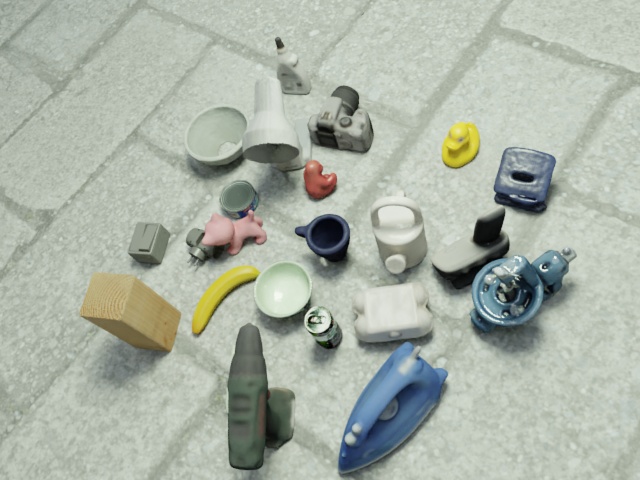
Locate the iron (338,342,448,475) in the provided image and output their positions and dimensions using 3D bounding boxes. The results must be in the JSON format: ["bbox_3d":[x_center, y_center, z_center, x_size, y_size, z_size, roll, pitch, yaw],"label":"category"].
[{"bbox_3d":[0.105,0.290,0.981,0.118,0.142,0.258,35,76,27],"label":"iron"}]

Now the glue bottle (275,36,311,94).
[{"bbox_3d":[-0.076,-0.418,1.368,0.078,0.173,0.037,8,66,18],"label":"glue bottle"}]

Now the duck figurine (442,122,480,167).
[{"bbox_3d":[0.300,-0.218,1.224,0.077,0.086,0.105,29,74,25],"label":"duck figurine"}]

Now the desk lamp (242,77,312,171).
[{"bbox_3d":[-0.094,-0.238,1.258,0.117,0.214,0.203,-7,62,11],"label":"desk lamp"}]

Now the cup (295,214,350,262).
[{"bbox_3d":[0.011,0.004,1.177,0.117,0.095,0.092,8,66,18],"label":"cup"}]

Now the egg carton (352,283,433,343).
[{"bbox_3d":[0.137,0.140,1.091,0.150,0.069,0.107,-10,62,9],"label":"egg carton"}]

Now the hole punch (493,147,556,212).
[{"bbox_3d":[0.409,-0.121,1.144,0.108,0.091,0.101,15,68,21],"label":"hole punch"}]

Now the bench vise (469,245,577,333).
[{"bbox_3d":[0.346,0.057,0.995,0.121,0.220,0.207,36,77,27],"label":"bench vise"}]

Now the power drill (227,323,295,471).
[{"bbox_3d":[-0.106,0.283,0.999,0.075,0.209,0.229,-5,63,12],"label":"power drill"}]

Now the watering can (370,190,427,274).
[{"bbox_3d":[0.152,-0.020,1.097,0.101,0.194,0.172,-20,61,4],"label":"watering can"}]

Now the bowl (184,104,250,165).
[{"bbox_3d":[-0.236,-0.240,1.374,0.167,0.075,0.167,-6,62,11],"label":"bowl"}]

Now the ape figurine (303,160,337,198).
[{"bbox_3d":[-0.007,-0.141,1.257,0.077,0.092,0.076,33,75,26],"label":"ape figurine"}]

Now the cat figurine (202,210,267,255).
[{"bbox_3d":[-0.190,-0.025,1.228,0.128,0.118,0.067,-26,60,0],"label":"cat figurine"}]

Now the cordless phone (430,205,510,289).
[{"bbox_3d":[0.278,0.002,1.060,0.147,0.185,0.094,-31,60,-3],"label":"cordless phone"}]

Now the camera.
[{"bbox_3d":[0.056,-0.289,1.311,0.142,0.101,0.137,13,67,20],"label":"camera"}]
